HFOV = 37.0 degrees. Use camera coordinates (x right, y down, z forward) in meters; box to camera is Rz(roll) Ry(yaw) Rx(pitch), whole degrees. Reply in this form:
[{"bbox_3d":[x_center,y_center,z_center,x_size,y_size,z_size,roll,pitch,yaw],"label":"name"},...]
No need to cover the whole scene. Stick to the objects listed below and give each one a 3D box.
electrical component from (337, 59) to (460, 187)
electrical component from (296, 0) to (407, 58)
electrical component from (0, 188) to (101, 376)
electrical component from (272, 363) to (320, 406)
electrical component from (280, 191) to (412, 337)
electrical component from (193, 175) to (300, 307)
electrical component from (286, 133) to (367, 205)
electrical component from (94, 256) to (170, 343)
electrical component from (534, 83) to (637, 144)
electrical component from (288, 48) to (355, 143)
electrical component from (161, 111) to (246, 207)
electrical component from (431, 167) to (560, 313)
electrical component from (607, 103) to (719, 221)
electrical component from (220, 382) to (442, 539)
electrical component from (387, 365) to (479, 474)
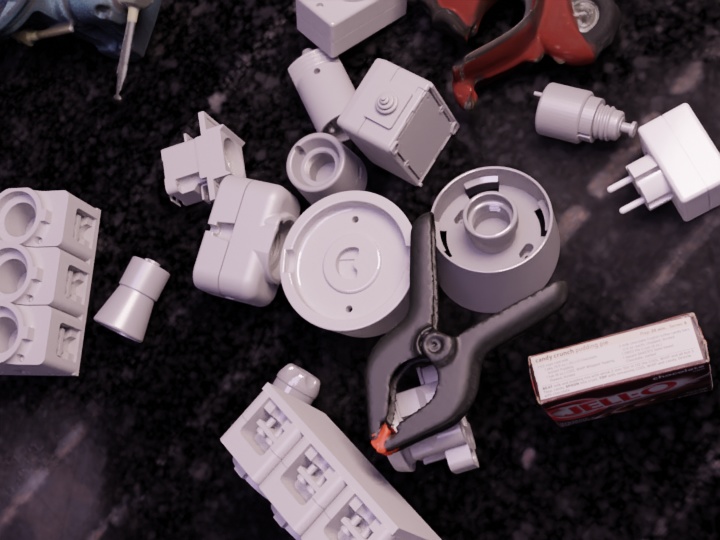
[{"bbox_3d":[0.025,-0.116,0.827,0.061,0.096,0.061,31,87,25],"label":"electrical component"},{"bbox_3d":[-0.006,-0.228,0.866,0.083,0.075,0.047,-36,63,-22],"label":"electrical component"},{"bbox_3d":[-0.285,0.011,0.919,0.089,0.062,0.150,-1,74,18],"label":"electrical component"},{"bbox_3d":[-0.058,0.105,0.827,0.035,0.035,0.061,30,88,24],"label":"electrical component"},{"bbox_3d":[0.000,0.000,0.822,0.108,0.060,0.108,-5,73,18],"label":"electrical component"},{"bbox_3d":[-0.086,-0.022,0.861,0.059,0.054,0.095,13,82,20],"label":"electrical component"},{"bbox_3d":[-0.028,-0.078,0.861,0.055,0.047,0.055,-5,73,18],"label":"electrical component"},{"bbox_3d":[-0.186,0.022,0.893,0.044,0.044,0.065,21,78,24],"label":"electrical component"},{"bbox_3d":[0.168,-0.114,0.806,0.078,0.040,0.040,18,82,23],"label":"electrical component"},{"bbox_3d":[-0.028,-0.149,0.884,0.043,0.043,0.081,-29,67,10],"label":"electrical component"},{"bbox_3d":[-0.131,-0.085,0.904,0.064,0.042,0.081,-17,69,16],"label":"electrical component"},{"bbox_3d":[0.099,-0.025,0.806,0.099,0.064,0.099,-5,62,10],"label":"electrical component"},{"bbox_3d":[0.217,-0.067,0.772,0.077,0.047,0.065,-29,67,10],"label":"electrical component"},{"bbox_3d":[-0.022,0.159,0.755,0.061,0.089,0.150,-48,55,1],"label":"electrical component"},{"bbox_3d":[0.046,0.112,0.776,0.057,0.058,0.078,-19,69,10],"label":"electrical component"}]
